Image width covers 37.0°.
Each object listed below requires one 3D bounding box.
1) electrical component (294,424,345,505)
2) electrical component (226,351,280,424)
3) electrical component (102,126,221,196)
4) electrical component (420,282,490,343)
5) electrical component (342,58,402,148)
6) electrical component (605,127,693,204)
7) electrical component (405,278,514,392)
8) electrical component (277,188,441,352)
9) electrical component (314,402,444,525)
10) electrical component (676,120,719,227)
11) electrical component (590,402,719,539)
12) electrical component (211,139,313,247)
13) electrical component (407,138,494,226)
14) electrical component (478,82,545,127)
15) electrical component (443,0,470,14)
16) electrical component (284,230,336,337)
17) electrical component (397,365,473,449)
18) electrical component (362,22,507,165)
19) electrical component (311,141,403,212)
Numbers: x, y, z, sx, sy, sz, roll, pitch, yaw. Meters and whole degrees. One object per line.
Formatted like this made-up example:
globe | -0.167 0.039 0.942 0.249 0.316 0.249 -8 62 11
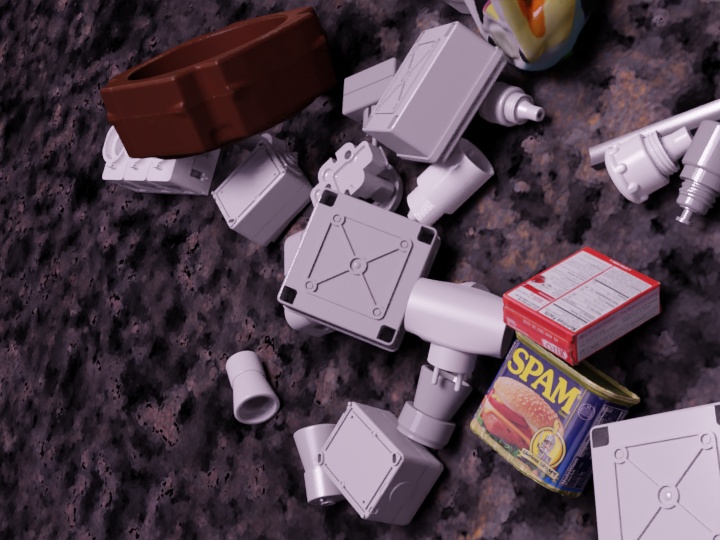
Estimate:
electrical component | -0.032 0.171 0.936 0.044 0.044 0.065 -27 61 36
electrical component | -0.106 0.110 1.038 0.044 0.044 0.065 -47 41 22
electrical component | -0.233 -0.140 1.253 0.150 0.062 0.089 6 79 47
electrical component | 0.076 0.034 0.876 0.055 0.045 0.045 -12 66 43
electrical component | 0.022 -0.146 1.004 0.066 0.047 0.076 -15 64 42
electrical component | 0.214 -0.081 0.783 0.062 0.048 0.048 -31 53 25
electrical component | 0.074 0.054 0.824 0.077 0.043 0.079 15 103 18
electrical component | 0.000 0.000 0.918 0.109 0.056 0.108 21 84 8
electrical component | 0.014 0.155 0.879 0.096 0.061 0.061 42 105 46
electrical component | 0.243 -0.068 0.749 0.040 0.040 0.078 31 97 48
electrical component | 0.209 0.147 0.685 0.109 0.056 0.108 -20 61 40
electrical component | -0.090 -0.080 1.088 0.096 0.061 0.061 -45 47 13
electrical component | 0.072 -0.071 0.925 0.081 0.043 0.043 -44 47 25
electrical component | 0.128 -0.136 0.900 0.061 0.035 0.035 27 94 45
electrical component | 0.108 -0.295 0.963 0.079 0.063 0.121 24 92 48
electrical component | -0.031 0.007 0.991 0.059 0.054 0.095 -23 59 39
electrical component | 0.059 0.110 0.863 0.045 0.045 0.055 28 95 48
electrical component | 0.061 -0.150 0.920 0.108 0.056 0.109 -58 15 0
electrical component | 0.002 -0.077 0.988 0.078 0.057 0.058 -41 49 27
